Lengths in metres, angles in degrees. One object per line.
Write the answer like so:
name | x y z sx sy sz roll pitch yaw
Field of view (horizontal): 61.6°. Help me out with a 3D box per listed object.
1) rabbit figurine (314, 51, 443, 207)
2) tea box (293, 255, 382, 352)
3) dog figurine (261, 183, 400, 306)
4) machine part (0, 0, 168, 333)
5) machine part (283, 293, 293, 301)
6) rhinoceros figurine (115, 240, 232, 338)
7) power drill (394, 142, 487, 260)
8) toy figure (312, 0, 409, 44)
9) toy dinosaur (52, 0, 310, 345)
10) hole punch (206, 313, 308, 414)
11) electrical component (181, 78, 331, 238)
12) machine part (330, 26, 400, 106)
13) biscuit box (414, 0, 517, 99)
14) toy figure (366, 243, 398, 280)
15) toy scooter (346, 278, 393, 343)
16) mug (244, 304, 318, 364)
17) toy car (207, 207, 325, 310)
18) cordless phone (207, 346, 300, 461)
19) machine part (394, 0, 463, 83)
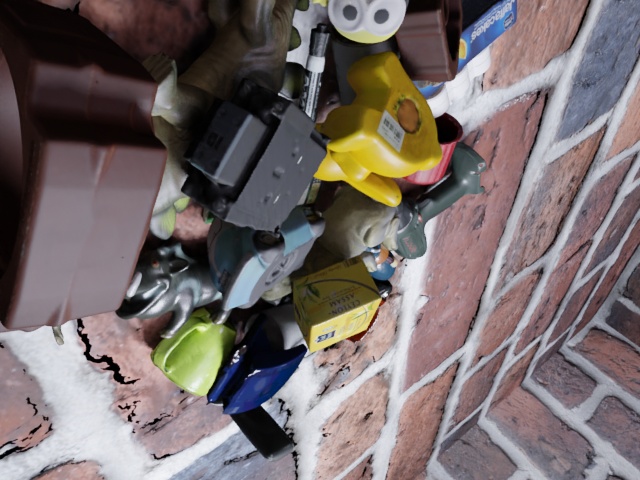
rabbit figurine | 0.044 -0.114 0.616 0.162 0.173 0.122 28 63 -39
tea box | 0.018 0.092 0.735 0.098 0.068 0.169 -22 161 -9
dog figurine | 0.000 0.002 0.727 0.190 0.121 0.172 -21 142 -33
machine part | -0.200 -0.054 0.380 0.087 0.201 0.201 -3 126 -50
machine part | -0.014 0.082 0.837 0.084 0.039 0.138 -43 118 -15
rhinoceros figurine | -0.173 0.052 0.635 0.190 0.073 0.112 1 125 -49
power drill | 0.183 -0.070 0.902 0.207 0.086 0.231 -44 148 -12
toy figure | 0.052 -0.260 0.455 0.089 0.082 0.180 -38 141 -51
toy dinosaur | -0.117 -0.103 0.499 0.471 0.105 0.198 -47 146 -7
hole punch | -0.088 0.184 0.754 0.142 0.092 0.116 -55 178 32
electrical component | -0.056 -0.069 0.471 0.115 0.058 0.134 -62 157 4
machine part | 0.060 -0.183 0.653 0.079 0.079 0.243 -37 145 -16
biscuit box | 0.171 -0.263 0.706 0.203 0.063 0.059 -41 147 -9
toy figure | 0.089 0.024 0.909 0.064 0.058 0.154 -25 151 9
toy scooter | 0.054 0.135 0.972 0.184 0.075 0.135 -3 126 -52
mug | -0.046 0.146 0.850 0.107 0.110 0.080 -18 131 -53
toy car | -0.074 -0.002 0.622 0.161 0.103 0.109 -37 164 -47
cordless phone | -0.078 0.246 0.837 0.146 0.184 0.088 -16 131 -38
machine part | 0.118 -0.263 0.582 0.179 0.056 0.179 2 90 -69
